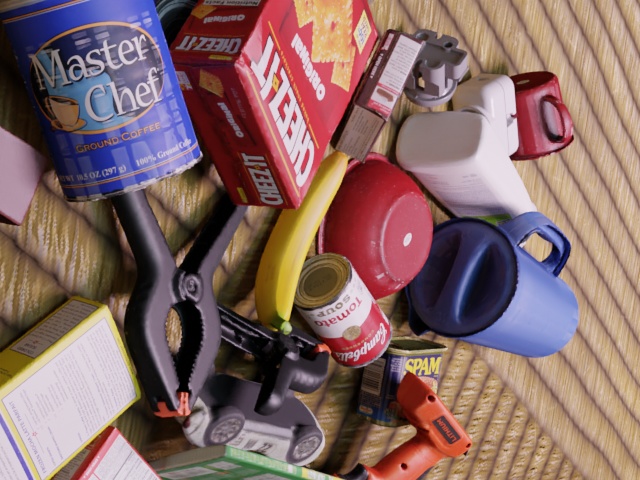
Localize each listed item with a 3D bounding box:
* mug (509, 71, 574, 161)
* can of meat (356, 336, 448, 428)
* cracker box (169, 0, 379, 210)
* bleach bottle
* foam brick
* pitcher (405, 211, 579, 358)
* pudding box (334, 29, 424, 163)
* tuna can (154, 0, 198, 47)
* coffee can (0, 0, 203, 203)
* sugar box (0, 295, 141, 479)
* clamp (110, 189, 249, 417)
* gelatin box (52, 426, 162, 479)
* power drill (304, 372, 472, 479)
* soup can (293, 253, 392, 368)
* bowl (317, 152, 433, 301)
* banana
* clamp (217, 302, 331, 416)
[{"bbox_3d":[0.250,-0.145,1.242,0.093,0.117,0.081,-24,113,-19],"label":"mug"},{"bbox_3d":[0.086,0.151,1.143,0.101,0.058,0.084,4,97,-52],"label":"can of meat"},{"bbox_3d":[-0.029,-0.157,0.877,0.164,0.072,0.213,66,38,-46],"label":"cracker box"},{"bbox_3d":[0.176,-0.053,1.193,0.250,0.103,0.068,45,53,-54],"label":"bleach bottle"},{"bbox_3d":[-0.230,-0.051,0.703,0.078,0.051,0.053,39,67,-49],"label":"foam brick"},{"bbox_3d":[0.216,0.059,1.223,0.242,0.149,0.145,23,69,-55],"label":"pitcher"},{"bbox_3d":[0.054,-0.135,1.007,0.113,0.039,0.090,112,1,-72],"label":"pudding box"},{"bbox_3d":[-0.118,-0.152,0.836,0.085,0.034,0.086,-14,108,-49],"label":"tuna can"},{"bbox_3d":[-0.150,-0.109,0.733,0.102,0.103,0.140,-32,113,-44],"label":"coffee can"},{"bbox_3d":[-0.213,0.127,0.768,0.176,0.048,0.093,-39,128,-36],"label":"sugar box"},{"bbox_3d":[-0.109,0.035,0.857,0.164,0.036,0.210,6,78,-53],"label":"clamp"},{"bbox_3d":[-0.171,0.200,0.850,0.073,0.030,0.089,-56,136,-29],"label":"gelatin box"},{"bbox_3d":[0.049,0.222,1.065,0.187,0.057,0.184,-42,127,-4],"label":"power drill"},{"bbox_3d":[0.020,0.068,1.030,0.068,0.069,0.102,-59,138,-25],"label":"soup can"},{"bbox_3d":[0.067,-0.006,1.086,0.161,0.055,0.162,-15,110,-49],"label":"bowl"},{"bbox_3d":[-0.021,0.008,0.966,0.037,0.070,0.197,40,52,-35],"label":"banana"},{"bbox_3d":[-0.047,0.096,0.954,0.039,0.120,0.171,-39,166,15],"label":"clamp"}]
